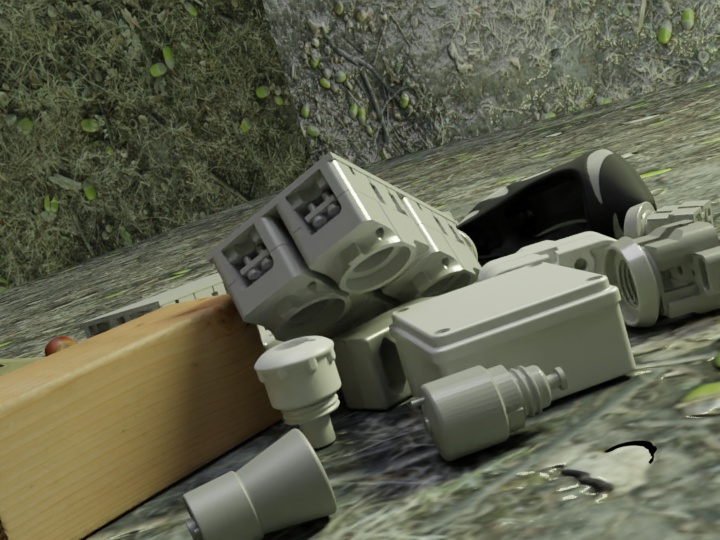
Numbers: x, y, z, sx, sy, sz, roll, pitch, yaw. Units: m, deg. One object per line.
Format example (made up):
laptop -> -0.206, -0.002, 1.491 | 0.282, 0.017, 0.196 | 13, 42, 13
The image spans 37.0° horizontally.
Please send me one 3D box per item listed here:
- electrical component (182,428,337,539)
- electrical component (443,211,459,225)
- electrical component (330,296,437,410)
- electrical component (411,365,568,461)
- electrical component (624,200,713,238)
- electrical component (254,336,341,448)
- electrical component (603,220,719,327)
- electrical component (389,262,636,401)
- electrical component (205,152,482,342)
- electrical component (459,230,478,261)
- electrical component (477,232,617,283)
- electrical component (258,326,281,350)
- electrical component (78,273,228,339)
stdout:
electrical component -> -0.049, 0.108, 0.503 | 0.065, 0.044, 0.044 | -25, 10, -16
electrical component -> 0.065, -0.026, 1.096 | 0.057, 0.058, 0.078 | -10, 10, 24
electrical component -> 0.014, 0.054, 0.704 | 0.083, 0.047, 0.076 | -24, 11, -40
electrical component -> 0.066, 0.067, 0.539 | 0.078, 0.040, 0.040 | -18, 8, -8
electrical component -> 0.234, -0.029, 0.816 | 0.055, 0.048, 0.066 | -2, 15, 35
electrical component -> -0.031, 0.072, 0.624 | 0.048, 0.062, 0.048 | -17, 8, 2
electrical component -> 0.187, 0.003, 0.662 | 0.057, 0.058, 0.078 | -15, 8, -7
electrical component -> 0.083, 0.041, 0.617 | 0.109, 0.056, 0.109 | -18, 8, -9
electrical component -> 0.000, 0.000, 0.726 | 0.105, 0.060, 0.186 | -38, -25, 17
electrical component -> 0.070, -0.005, 0.948 | 0.078, 0.058, 0.057 | -12, 12, 31
electrical component -> 0.131, 0.011, 0.727 | 0.095, 0.053, 0.059 | -17, 8, -1
electrical component -> -0.088, 0.054, 0.806 | 0.066, 0.076, 0.047 | -13, 9, 26
electrical component -> -0.155, 0.045, 1.021 | 0.105, 0.060, 0.186 | -15, 5, 35
